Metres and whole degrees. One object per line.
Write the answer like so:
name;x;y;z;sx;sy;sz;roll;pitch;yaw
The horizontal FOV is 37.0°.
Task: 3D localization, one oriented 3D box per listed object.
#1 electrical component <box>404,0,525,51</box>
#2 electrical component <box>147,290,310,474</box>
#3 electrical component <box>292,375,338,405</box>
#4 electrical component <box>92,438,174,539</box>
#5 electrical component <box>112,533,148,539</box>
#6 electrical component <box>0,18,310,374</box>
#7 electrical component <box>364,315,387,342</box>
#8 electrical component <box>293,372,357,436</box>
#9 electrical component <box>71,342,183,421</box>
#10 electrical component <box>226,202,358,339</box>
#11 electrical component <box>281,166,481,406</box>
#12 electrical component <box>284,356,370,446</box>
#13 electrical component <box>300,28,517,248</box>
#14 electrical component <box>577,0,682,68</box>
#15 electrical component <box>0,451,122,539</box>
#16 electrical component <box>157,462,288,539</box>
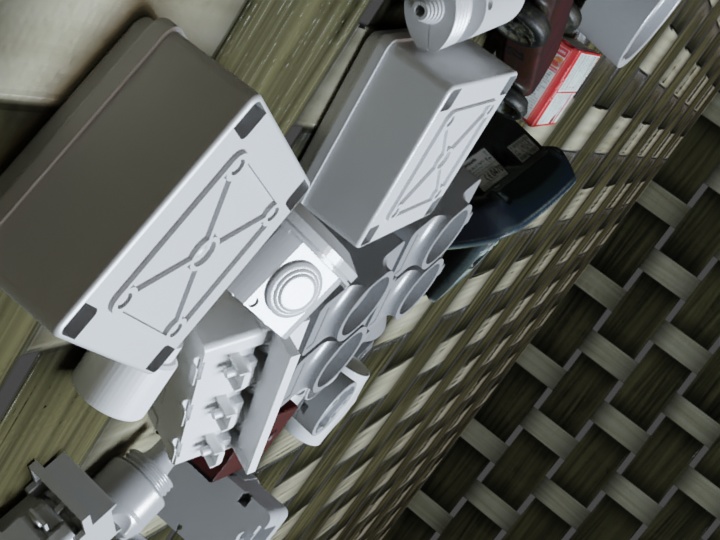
electrical component;0.050;-0.141;0.556;0.081;0.043;0.043;-34;158;-51
electrical component;-0.078;0.054;0.591;0.063;0.078;0.121;-16;149;-30
electrical component;-0.053;0.078;0.778;0.079;0.044;0.077;-53;166;2
electrical component;-0.133;0.128;0.646;0.062;0.043;0.043;-46;165;-27
electrical component;-0.163;0.203;0.723;0.047;0.055;0.055;-46;166;-7
electrical component;-0.079;-0.023;0.409;0.108;0.056;0.108;-51;166;-5
electrical component;0.005;0.022;0.820;0.045;0.045;0.055;-41;162;-37
electrical component;-0.038;0.098;0.872;0.055;0.047;0.055;-48;166;-16
electrical component;-0.104;0.036;0.512;0.078;0.040;0.040;-55;166;11
electrical component;-0.044;-0.010;0.511;0.051;0.080;0.080;-46;166;-2
electrical component;0.000;0.000;0.717;0.186;0.060;0.105;-39;161;-43
electrical component;-0.026;0.107;0.940;0.077;0.044;0.079;-55;166;12
electrical component;0.026;-0.078;0.609;0.108;0.056;0.109;-59;165;27
electrical component;0.214;-0.220;0.844;0.108;0.060;0.108;-47;169;-12
electrical component;-0.166;0.139;0.573;0.064;0.042;0.081;-43;163;-27
electrical component;-0.100;0.155;0.726;0.050;0.089;0.056;-52;167;-1
